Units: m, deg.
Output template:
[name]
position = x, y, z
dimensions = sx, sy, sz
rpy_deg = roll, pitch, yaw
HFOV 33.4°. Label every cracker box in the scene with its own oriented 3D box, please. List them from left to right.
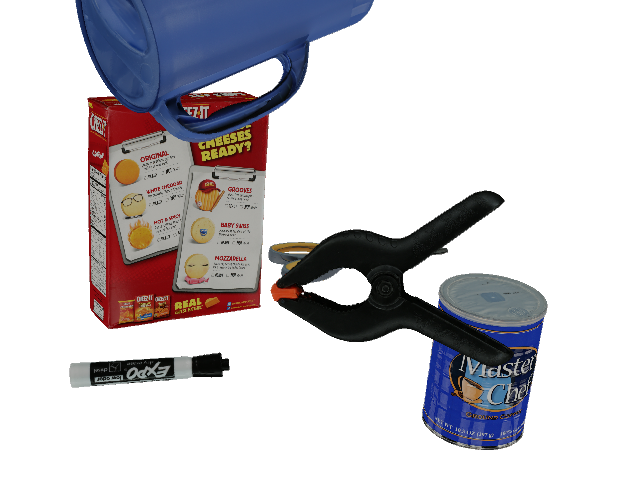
[cracker box]
position = -0.139, -0.033, 1.035
dimensions = 0.163, 0.214, 0.072
rpy_deg = -7, 19, -30

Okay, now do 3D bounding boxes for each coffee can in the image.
[coffee can]
position = 0.158, 0.116, 1.038
dimensions = 0.103, 0.140, 0.103
rpy_deg = 5, 23, -2

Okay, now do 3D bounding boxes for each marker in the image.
[marker]
position = -0.131, 0.099, 0.821
dimensions = 0.121, 0.020, 0.020
rpy_deg = -4, 0, -4

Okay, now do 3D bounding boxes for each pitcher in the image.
[pitcher]
position = -0.069, -0.196, 0.904
dimensions = 0.242, 0.149, 0.145
rpy_deg = -25, 44, -30

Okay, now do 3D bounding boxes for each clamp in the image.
[clamp]
position = 0.054, 0.040, 0.745
dimensions = 0.171, 0.120, 0.039
rpy_deg = -12, -2, 13

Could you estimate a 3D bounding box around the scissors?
[scissors]
position = 0.041, 0.024, 1.178
dimensions = 0.202, 0.016, 0.096
rpy_deg = 3, 24, 4
